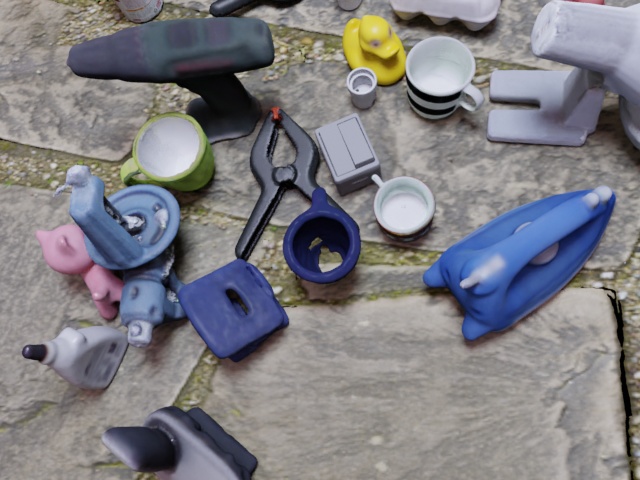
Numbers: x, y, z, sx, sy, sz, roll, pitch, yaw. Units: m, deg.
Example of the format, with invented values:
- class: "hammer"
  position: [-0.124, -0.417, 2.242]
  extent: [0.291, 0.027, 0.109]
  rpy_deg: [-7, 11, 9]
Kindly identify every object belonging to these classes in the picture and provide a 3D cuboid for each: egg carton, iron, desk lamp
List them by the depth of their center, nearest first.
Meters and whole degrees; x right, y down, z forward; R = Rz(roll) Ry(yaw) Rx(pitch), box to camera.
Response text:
- class: "iron"
  position: [0.246, -0.001, 0.644]
  extent: [0.258, 0.141, 0.118]
  rpy_deg: [-35, 73, -2]
- class: "desk lamp"
  position: [0.306, -0.189, 0.646]
  extent: [0.203, 0.214, 0.118]
  rpy_deg: [4, 76, 9]
- class: "egg carton"
  position: [0.174, -0.347, 0.782]
  extent: [0.150, 0.069, 0.107]
  rpy_deg: [12, 78, 11]

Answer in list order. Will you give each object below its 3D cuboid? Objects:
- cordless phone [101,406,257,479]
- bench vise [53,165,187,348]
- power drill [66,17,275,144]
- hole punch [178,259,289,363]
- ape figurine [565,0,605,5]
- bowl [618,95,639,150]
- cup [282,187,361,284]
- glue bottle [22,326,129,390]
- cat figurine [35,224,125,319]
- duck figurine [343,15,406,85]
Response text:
- class: "cordless phone"
  position: [-0.153, 0.248, 0.615]
  extent: [0.147, 0.185, 0.094]
  rpy_deg: [31, 82, 15]
- class: "bench vise"
  position: [-0.214, 0.010, 0.668]
  extent: [0.121, 0.220, 0.207]
  rpy_deg: [-27, 73, 1]
- class: "power drill"
  position: [-0.161, -0.199, 0.720]
  extent: [0.229, 0.208, 0.075]
  rpy_deg: [-13, 74, 5]
- class: "hole punch"
  position: [-0.104, 0.081, 0.700]
  extent: [0.101, 0.091, 0.108]
  rpy_deg: [-38, 73, -2]
- class: "ape figurine"
  position: [0.334, -0.289, 0.732]
  extent: [0.077, 0.092, 0.076]
  rpy_deg: [30, 82, 15]
- class: "bowl"
  position: [0.438, -0.152, 0.690]
  extent: [0.167, 0.075, 0.167]
  rpy_deg: [-2, 75, 8]
- class: "cup"
  position: [0.006, 0.003, 0.702]
  extent: [0.091, 0.095, 0.118]
  rpy_deg: [-6, 75, 7]
- class: "glue bottle"
  position: [-0.289, 0.135, 0.671]
  extent: [0.037, 0.173, 0.078]
  rpy_deg: [22, 80, 14]
- class: "cat figurine"
  position: [-0.299, 0.032, 0.728]
  extent: [0.067, 0.118, 0.127]
  rpy_deg: [-36, 73, -2]
- class: "duck figurine"
  position: [0.071, -0.268, 0.768]
  extent: [0.077, 0.086, 0.104]
  rpy_deg: [-41, 74, -3]
